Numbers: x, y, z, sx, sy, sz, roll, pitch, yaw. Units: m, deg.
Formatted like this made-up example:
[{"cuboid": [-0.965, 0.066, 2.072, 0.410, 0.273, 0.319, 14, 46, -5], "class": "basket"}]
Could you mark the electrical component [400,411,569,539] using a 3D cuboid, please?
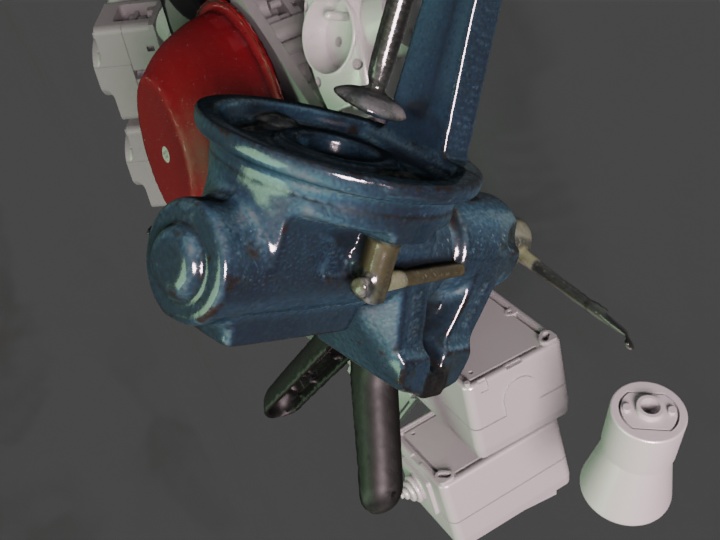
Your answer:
[{"cuboid": [0.067, 0.116, 0.637, 0.062, 0.096, 0.061, 40, 153, 54], "class": "electrical component"}]

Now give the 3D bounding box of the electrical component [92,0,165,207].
[{"cuboid": [-0.180, -0.160, 0.965, 0.105, 0.060, 0.186, -86, -11, -48], "class": "electrical component"}]

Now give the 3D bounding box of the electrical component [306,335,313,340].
[{"cuboid": [0.000, 0.000, 0.683, 0.050, 0.089, 0.055, 62, 163, 9], "class": "electrical component"}]

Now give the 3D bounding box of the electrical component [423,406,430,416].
[{"cuboid": [0.060, 0.108, 0.756, 0.035, 0.035, 0.061, 64, 166, 3], "class": "electrical component"}]

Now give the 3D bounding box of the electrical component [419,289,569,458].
[{"cuboid": [0.066, 0.054, 0.612, 0.096, 0.062, 0.061, 41, 151, 53], "class": "electrical component"}]

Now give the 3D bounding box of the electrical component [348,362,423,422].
[{"cuboid": [0.029, 0.055, 0.698, 0.081, 0.064, 0.042, -55, 52, 21], "class": "electrical component"}]

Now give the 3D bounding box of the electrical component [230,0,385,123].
[{"cuboid": [-0.015, -0.098, 0.634, 0.150, 0.062, 0.089, 58, 162, 21], "class": "electrical component"}]

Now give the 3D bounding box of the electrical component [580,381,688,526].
[{"cuboid": [0.129, 0.083, 0.501, 0.044, 0.044, 0.065, 51, 154, 38], "class": "electrical component"}]

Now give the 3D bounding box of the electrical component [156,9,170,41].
[{"cuboid": [-0.127, -0.189, 0.860, 0.047, 0.055, 0.055, 52, 160, 25], "class": "electrical component"}]

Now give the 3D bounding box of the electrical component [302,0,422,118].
[{"cuboid": [0.011, -0.123, 0.541, 0.079, 0.044, 0.077, -13, 85, 49], "class": "electrical component"}]
